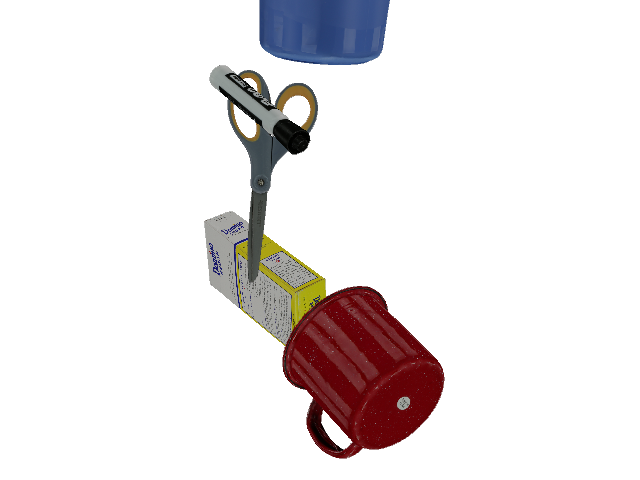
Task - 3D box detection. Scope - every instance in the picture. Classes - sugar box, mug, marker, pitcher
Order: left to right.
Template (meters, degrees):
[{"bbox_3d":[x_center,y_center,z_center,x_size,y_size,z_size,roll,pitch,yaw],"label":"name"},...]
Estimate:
[{"bbox_3d":[-0.044,-0.094,0.768,0.020,0.020,0.121,0,30,-38],"label":"marker"},{"bbox_3d":[-0.061,0.045,1.175,0.048,0.093,0.176,-22,40,-28],"label":"sugar box"},{"bbox_3d":[0.015,-0.271,0.882,0.145,0.243,0.149,7,19,9],"label":"pitcher"},{"bbox_3d":[0.027,0.103,0.759,0.093,0.117,0.082,12,24,-45],"label":"mug"}]

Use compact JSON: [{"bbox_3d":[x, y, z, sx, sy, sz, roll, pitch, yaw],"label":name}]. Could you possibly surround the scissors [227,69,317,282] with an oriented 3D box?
[{"bbox_3d":[-0.040,-0.067,1.031,0.096,0.202,0.016,-10,3,-6],"label":"scissors"}]
